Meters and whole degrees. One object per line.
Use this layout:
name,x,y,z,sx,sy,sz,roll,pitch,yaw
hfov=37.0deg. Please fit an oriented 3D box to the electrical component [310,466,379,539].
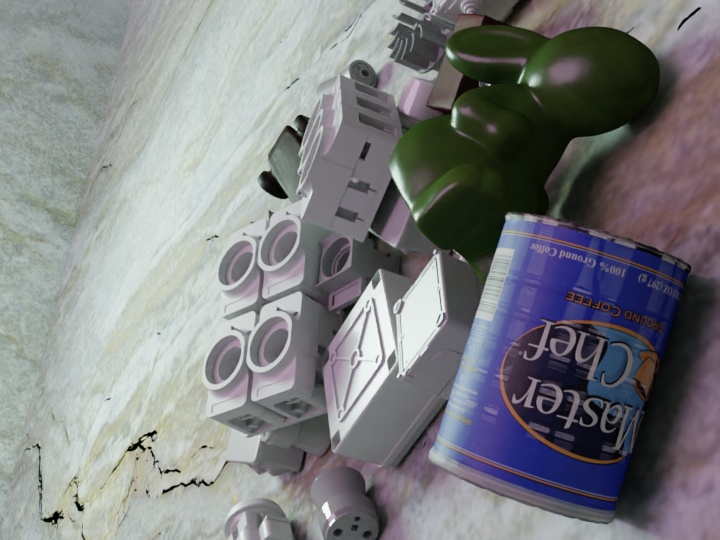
electrical component,-0.012,0.185,0.829,0.045,0.045,0.055,-64,23,19

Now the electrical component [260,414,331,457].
electrical component,-0.056,0.139,0.956,0.045,0.055,0.045,-49,31,44

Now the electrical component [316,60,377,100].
electrical component,-0.012,-0.193,1.134,0.065,0.044,0.044,-30,46,52

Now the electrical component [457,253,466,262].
electrical component,0.087,-0.037,0.775,0.078,0.040,0.040,-69,22,6

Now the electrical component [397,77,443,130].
electrical component,0.050,-0.132,0.938,0.078,0.040,0.040,-68,22,8

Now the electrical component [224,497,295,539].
electrical component,-0.090,0.241,0.956,0.078,0.058,0.057,-60,27,26

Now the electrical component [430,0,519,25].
electrical component,0.100,-0.239,0.876,0.062,0.061,0.096,-43,35,50

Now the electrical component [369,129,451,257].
electrical component,0.051,-0.060,0.869,0.099,0.048,0.100,-69,22,7

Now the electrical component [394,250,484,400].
electrical component,0.065,0.037,0.749,0.061,0.061,0.096,-56,20,31

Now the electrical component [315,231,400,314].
electrical component,0.000,0.000,0.919,0.042,0.064,0.081,-28,47,40

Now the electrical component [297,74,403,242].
electrical component,-0.012,-0.099,0.903,0.150,0.062,0.089,-95,26,-66

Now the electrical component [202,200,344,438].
electrical component,-0.073,0.039,0.938,0.105,0.060,0.186,-23,50,35

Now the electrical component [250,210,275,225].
electrical component,-0.070,0.001,1.084,0.121,0.079,0.063,-100,13,-50

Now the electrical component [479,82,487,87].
electrical component,0.106,-0.142,0.783,0.048,0.062,0.048,-49,31,44

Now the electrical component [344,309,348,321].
electrical component,-0.033,0.038,0.997,0.066,0.048,0.055,-136,58,-66

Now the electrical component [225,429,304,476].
electrical component,-0.083,0.145,1.025,0.100,0.048,0.099,-17,57,64

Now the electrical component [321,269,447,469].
electrical component,0.020,0.075,0.824,0.108,0.056,0.108,-58,26,32
